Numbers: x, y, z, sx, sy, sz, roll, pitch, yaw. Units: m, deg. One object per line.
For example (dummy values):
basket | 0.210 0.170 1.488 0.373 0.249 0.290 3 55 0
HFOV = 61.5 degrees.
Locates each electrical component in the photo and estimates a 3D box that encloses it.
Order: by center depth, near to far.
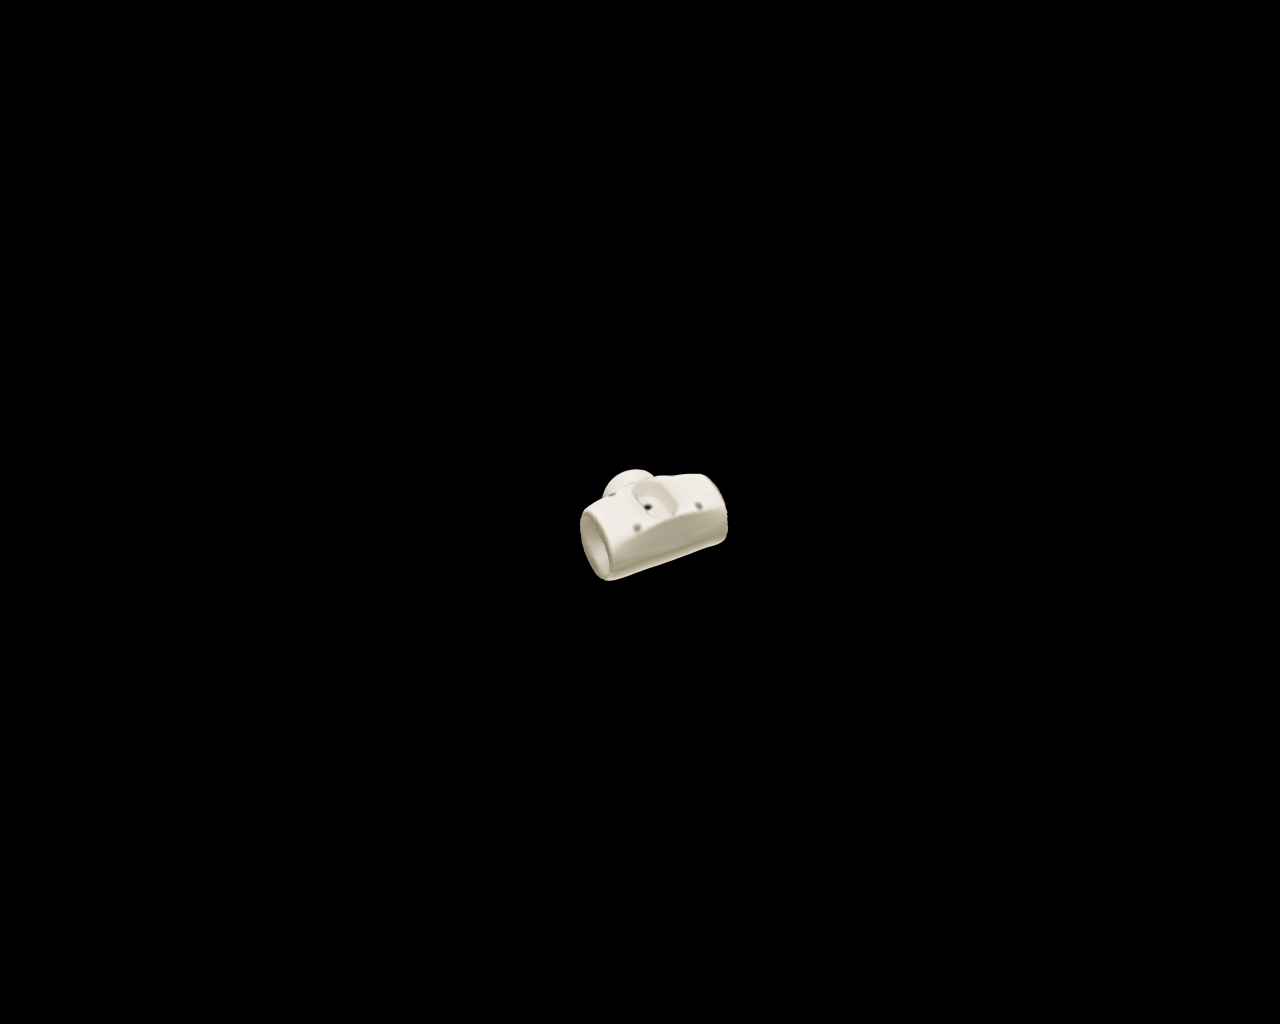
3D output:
electrical component | 0.001 -0.003 0.650 0.077 0.043 0.079 -18 44 -19
